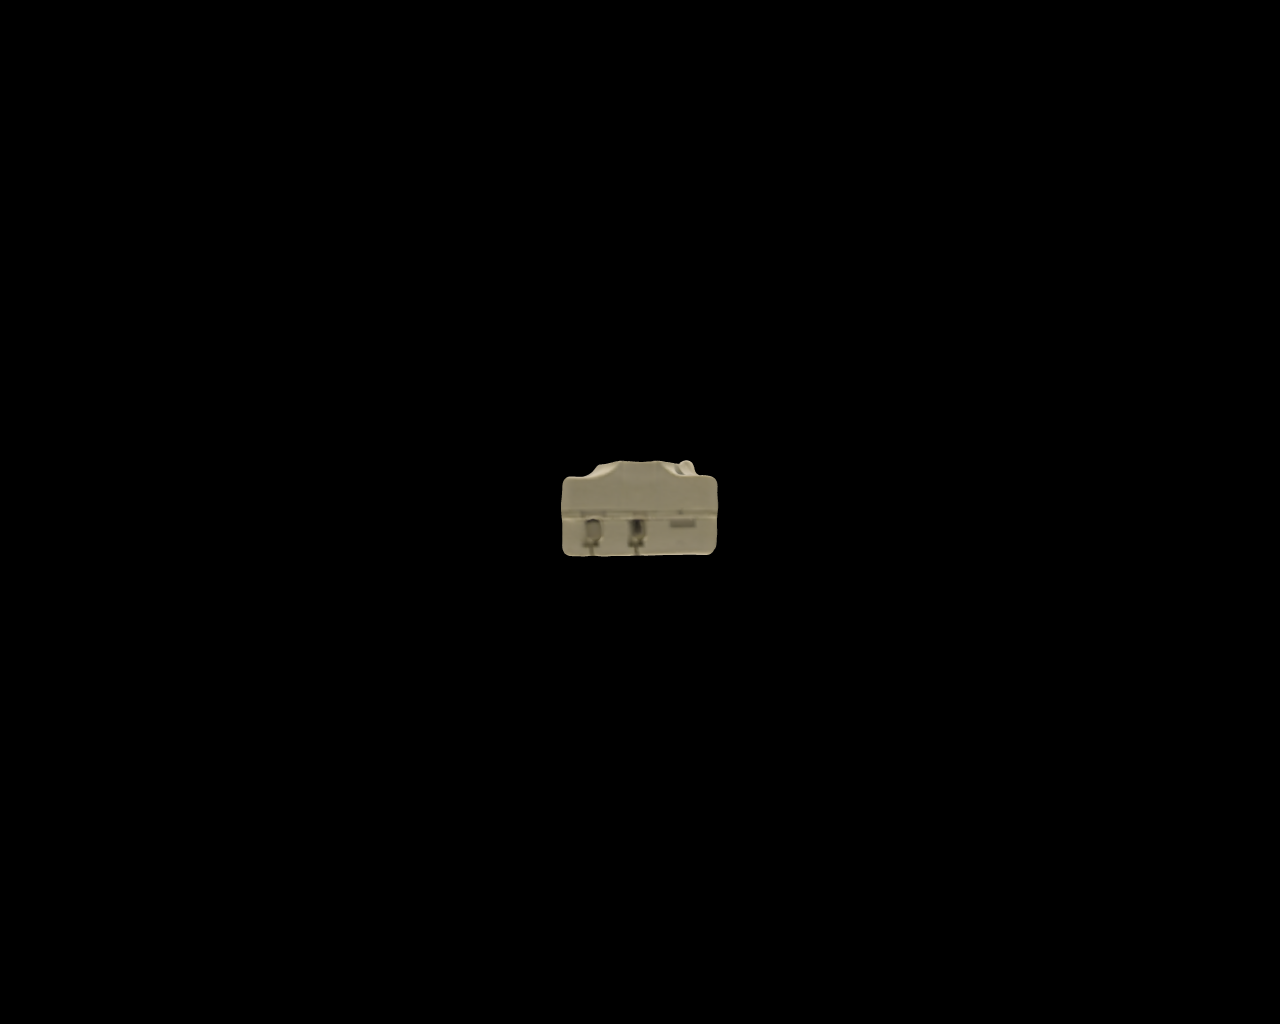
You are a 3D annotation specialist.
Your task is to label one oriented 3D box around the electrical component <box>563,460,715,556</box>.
[{"bbox_3d":[0.001,-0.003,0.650,0.089,0.055,0.050,0,0,4],"label":"electrical component"}]
